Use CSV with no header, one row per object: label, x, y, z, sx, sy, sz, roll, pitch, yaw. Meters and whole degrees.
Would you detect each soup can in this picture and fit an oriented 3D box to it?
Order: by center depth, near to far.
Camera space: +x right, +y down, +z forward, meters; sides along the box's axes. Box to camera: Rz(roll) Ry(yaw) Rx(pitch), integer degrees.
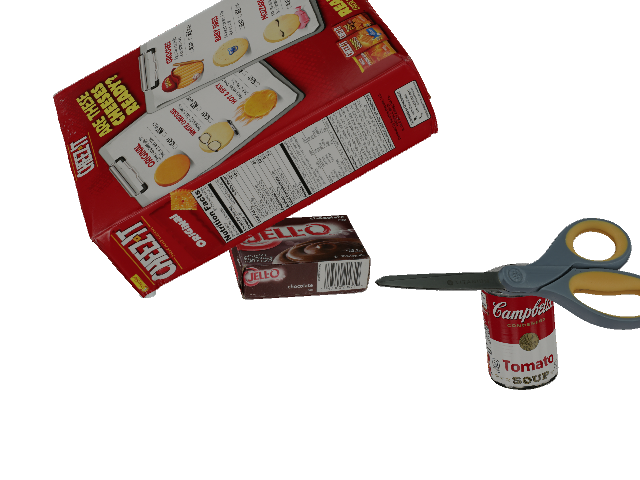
soup can,0.189,0.082,1.014,0.068,0.102,0.068,-8,21,3

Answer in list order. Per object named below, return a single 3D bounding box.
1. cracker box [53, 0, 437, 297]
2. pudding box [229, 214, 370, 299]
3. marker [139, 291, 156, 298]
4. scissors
cracker box,-0.053,-0.081,0.685,0.214,0.072,0.164,-30,43,2
pudding box,-0.021,0.013,0.939,0.113,0.039,0.090,-1,27,-13
marker,-0.198,0.005,1.168,0.020,0.121,0.020,-6,22,2
scissors,0.139,0.013,0.737,0.201,0.096,0.016,12,-38,-5
